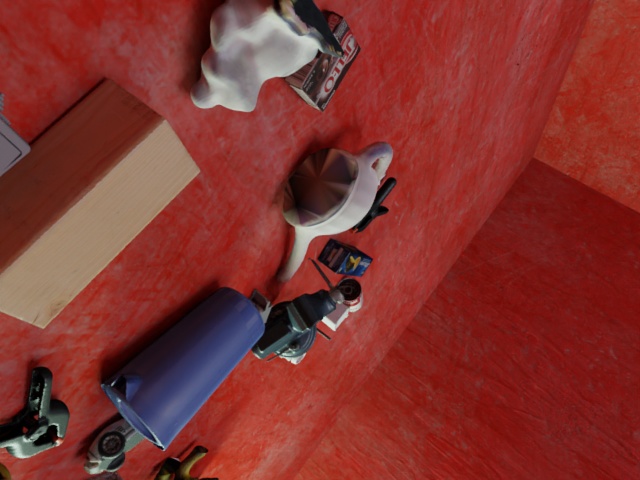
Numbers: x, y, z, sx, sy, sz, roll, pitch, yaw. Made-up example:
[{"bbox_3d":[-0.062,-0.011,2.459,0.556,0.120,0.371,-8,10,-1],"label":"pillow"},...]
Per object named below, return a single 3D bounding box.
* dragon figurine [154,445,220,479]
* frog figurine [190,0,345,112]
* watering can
[{"bbox_3d":[-0.358,0.591,1.113,0.411,0.124,0.239,-2,133,-53],"label":"dragon figurine"},{"bbox_3d":[-0.075,-0.210,0.565,0.158,0.123,0.139,-25,-179,26],"label":"frog figurine"},{"bbox_3d":[0.003,-0.047,0.933,0.345,0.105,0.223,-49,160,10],"label":"watering can"}]
